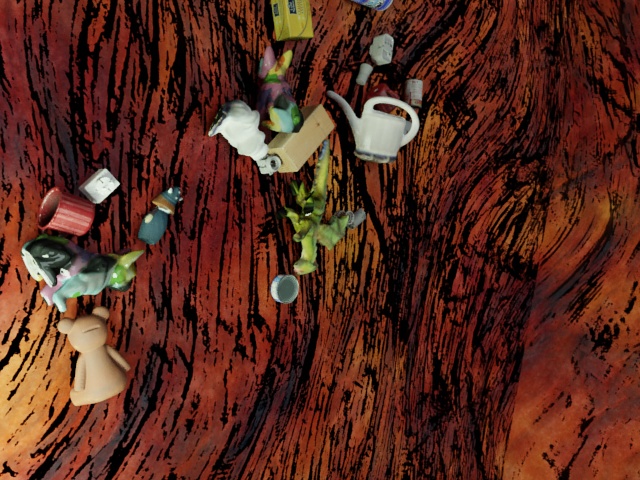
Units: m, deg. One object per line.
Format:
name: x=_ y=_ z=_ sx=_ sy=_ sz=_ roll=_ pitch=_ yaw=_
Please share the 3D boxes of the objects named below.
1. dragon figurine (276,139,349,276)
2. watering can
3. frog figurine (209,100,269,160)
dragon figurine: x=0.005 y=-0.080 z=1.580 sx=0.123 sy=0.412 sz=0.240 roll=21 pitch=-8 yaw=40
watering can: x=0.166 y=-0.374 z=1.725 sx=0.347 sy=0.221 sz=0.105 roll=7 pitch=16 yaw=-17
frog figurine: x=-0.198 y=-0.290 z=1.358 sx=0.158 sy=0.126 sz=0.135 roll=25 pitch=-44 yaw=-23
